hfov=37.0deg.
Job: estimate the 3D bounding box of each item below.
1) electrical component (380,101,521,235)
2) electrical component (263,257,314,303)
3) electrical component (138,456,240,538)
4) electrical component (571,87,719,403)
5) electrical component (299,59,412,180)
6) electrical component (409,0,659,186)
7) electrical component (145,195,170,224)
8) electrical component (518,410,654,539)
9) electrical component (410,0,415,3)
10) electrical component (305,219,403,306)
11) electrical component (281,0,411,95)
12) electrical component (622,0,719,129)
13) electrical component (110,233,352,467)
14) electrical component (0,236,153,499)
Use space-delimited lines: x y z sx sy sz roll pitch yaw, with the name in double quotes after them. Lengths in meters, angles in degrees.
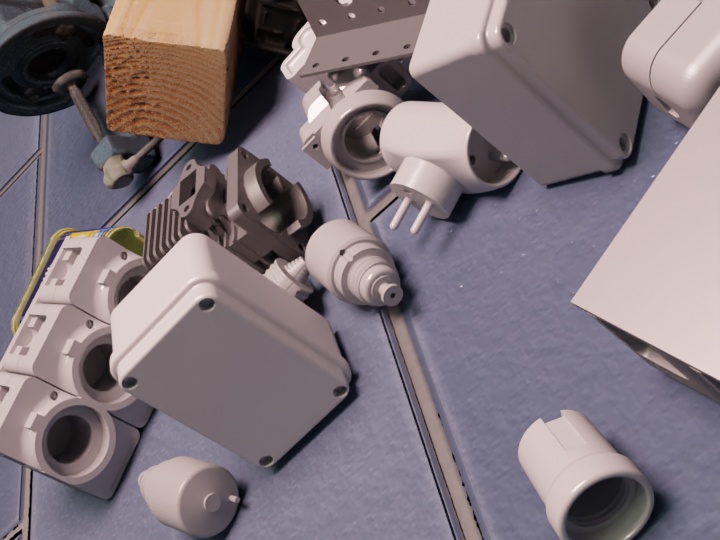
0.042 -0.055 0.589 0.077 0.043 0.079 15 73 54 "electrical component"
-0.058 0.025 0.640 0.081 0.043 0.043 -49 35 8 "electrical component"
-0.102 0.125 0.609 0.078 0.040 0.040 1 62 51 "electrical component"
0.180 -0.033 0.392 0.186 0.060 0.105 -55 34 -1 "electrical component"
0.001 -0.091 0.658 0.078 0.058 0.057 -44 33 15 "electrical component"
0.089 -0.115 0.529 0.056 0.109 0.108 -13 52 47 "electrical component"
-0.130 -0.037 0.784 0.046 0.040 0.040 -25 44 45 "electrical component"
0.087 0.082 0.424 0.040 0.040 0.046 -48 29 9 "electrical component"
0.040 -0.234 0.732 0.054 0.059 0.095 -23 45 37 "electrical component"
0.000 0.000 0.595 0.040 0.040 0.078 -54 34 1 "electrical component"
-0.004 -0.141 0.706 0.078 0.057 0.058 -46 35 12 "electrical component"
0.171 -0.105 0.469 0.095 0.054 0.059 -49 35 8 "electrical component"
-0.069 0.045 0.575 0.078 0.113 0.057 -44 33 14 "electrical component"
-0.178 0.063 0.709 0.062 0.089 0.150 0 61 50 "electrical component"
